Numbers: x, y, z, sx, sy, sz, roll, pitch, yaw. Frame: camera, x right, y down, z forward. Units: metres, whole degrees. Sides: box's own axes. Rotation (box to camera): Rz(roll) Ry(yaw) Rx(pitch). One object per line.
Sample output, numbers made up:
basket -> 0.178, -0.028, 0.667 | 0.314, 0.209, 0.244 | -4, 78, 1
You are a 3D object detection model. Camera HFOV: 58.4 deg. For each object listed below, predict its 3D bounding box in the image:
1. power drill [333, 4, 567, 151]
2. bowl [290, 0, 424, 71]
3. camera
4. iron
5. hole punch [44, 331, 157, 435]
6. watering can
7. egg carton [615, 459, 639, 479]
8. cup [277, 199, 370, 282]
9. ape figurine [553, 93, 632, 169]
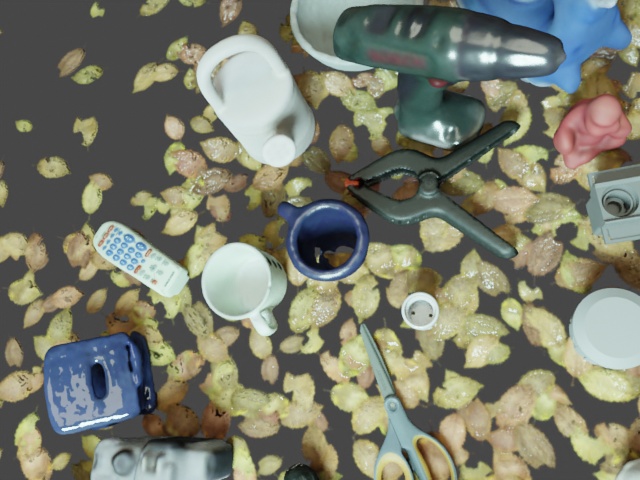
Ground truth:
power drill -> 0.132, -0.175, 0.615 | 0.229, 0.209, 0.076 | 19, 81, 17
bowl -> 0.050, -0.281, 0.732 | 0.167, 0.075, 0.167 | -3, 75, 12
camera -> -0.178, 0.286, 0.621 | 0.143, 0.101, 0.137 | -3, 75, 13
iron -> 0.234, -0.297, 0.659 | 0.118, 0.142, 0.258 | -41, 71, 0
hole punch -> -0.258, 0.165, 0.677 | 0.101, 0.091, 0.108 | -19, 72, 8
watering can -> -0.070, -0.164, 0.666 | 0.172, 0.194, 0.101 | 43, 88, 20
egg carton -> 0.343, 0.270, 0.521 | 0.107, 0.069, 0.150 | -17, 72, 8
cup -> 0.006, 0.002, 0.657 | 0.117, 0.095, 0.092 | 35, 86, 19
ape figurine -> 0.300, -0.127, 0.625 | 0.077, 0.092, 0.076 | 9, 78, 15
